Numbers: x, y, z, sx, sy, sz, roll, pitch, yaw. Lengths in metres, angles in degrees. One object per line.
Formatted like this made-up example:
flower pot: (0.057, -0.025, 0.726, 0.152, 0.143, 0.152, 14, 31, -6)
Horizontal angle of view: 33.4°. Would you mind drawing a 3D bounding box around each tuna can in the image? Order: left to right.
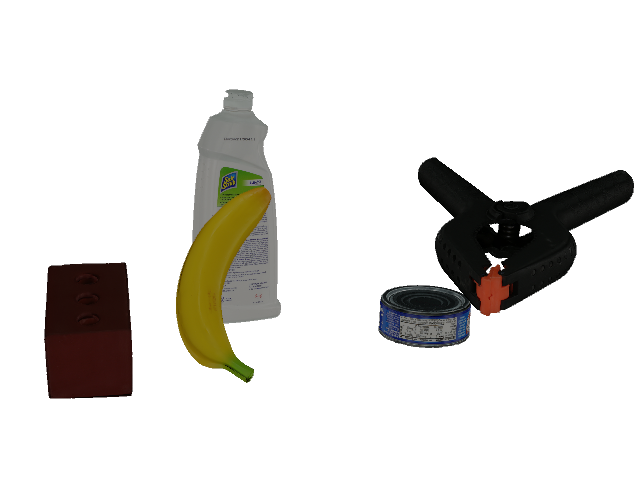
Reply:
tuna can: (0.097, 0.069, 0.995, 0.086, 0.034, 0.086, 1, 15, -1)

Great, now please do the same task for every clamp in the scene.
clamp: (0.126, -0.011, 0.761, 0.165, 0.036, 0.209, 7, 28, 22)

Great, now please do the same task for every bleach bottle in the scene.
bleach bottle: (-0.088, -0.038, 1.168, 0.102, 0.251, 0.068, -4, 18, -29)

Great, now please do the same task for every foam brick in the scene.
foam brick: (-0.148, 0.057, 0.683, 0.053, 0.051, 0.078, -2, 32, -12)

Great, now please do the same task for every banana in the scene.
banana: (-0.084, 0.032, 0.895, 0.069, 0.197, 0.037, 11, -37, -11)
